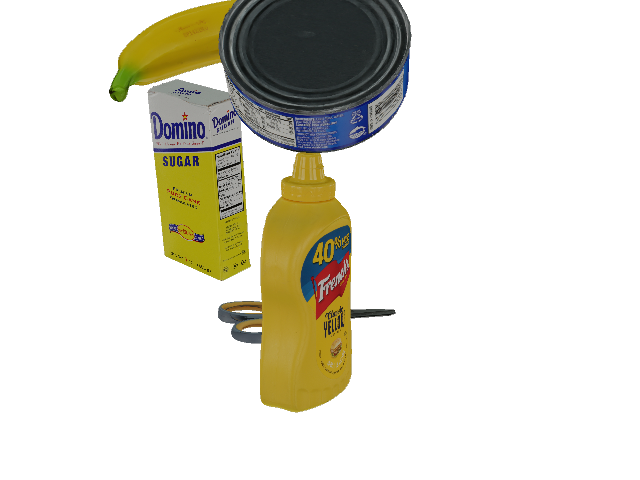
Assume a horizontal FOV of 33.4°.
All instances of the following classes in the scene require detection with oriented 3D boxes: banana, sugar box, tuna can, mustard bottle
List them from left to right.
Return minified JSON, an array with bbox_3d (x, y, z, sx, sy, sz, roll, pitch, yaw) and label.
[{"bbox_3d":[-0.116,-0.058,1.019,0.093,0.176,0.048,19,34,41],"label":"sugar box"},{"bbox_3d":[-0.046,-0.127,0.682,0.197,0.070,0.037,-16,-36,-17],"label":"banana"},{"bbox_3d":[-0.010,0.027,0.818,0.058,0.192,0.096,9,18,30],"label":"mustard bottle"},{"bbox_3d":[-0.002,-0.082,0.486,0.086,0.086,0.034,0,-31,4],"label":"tuna can"}]

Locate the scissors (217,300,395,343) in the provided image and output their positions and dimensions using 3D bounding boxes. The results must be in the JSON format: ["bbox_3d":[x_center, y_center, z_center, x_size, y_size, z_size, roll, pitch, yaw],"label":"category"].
[{"bbox_3d":[-0.015,0.092,1.188,0.201,0.016,0.096,4,21,0],"label":"scissors"}]
